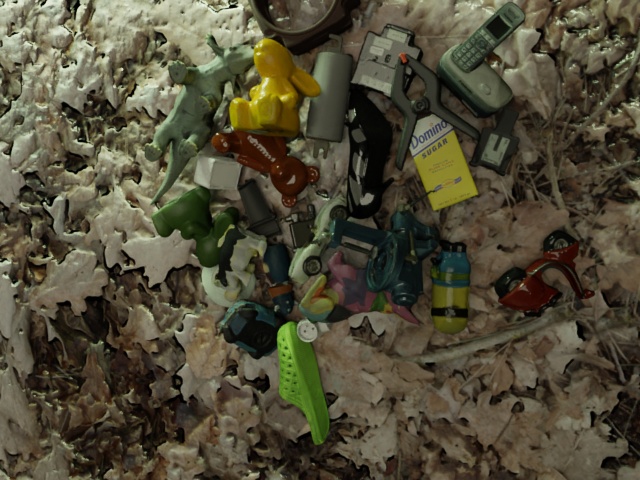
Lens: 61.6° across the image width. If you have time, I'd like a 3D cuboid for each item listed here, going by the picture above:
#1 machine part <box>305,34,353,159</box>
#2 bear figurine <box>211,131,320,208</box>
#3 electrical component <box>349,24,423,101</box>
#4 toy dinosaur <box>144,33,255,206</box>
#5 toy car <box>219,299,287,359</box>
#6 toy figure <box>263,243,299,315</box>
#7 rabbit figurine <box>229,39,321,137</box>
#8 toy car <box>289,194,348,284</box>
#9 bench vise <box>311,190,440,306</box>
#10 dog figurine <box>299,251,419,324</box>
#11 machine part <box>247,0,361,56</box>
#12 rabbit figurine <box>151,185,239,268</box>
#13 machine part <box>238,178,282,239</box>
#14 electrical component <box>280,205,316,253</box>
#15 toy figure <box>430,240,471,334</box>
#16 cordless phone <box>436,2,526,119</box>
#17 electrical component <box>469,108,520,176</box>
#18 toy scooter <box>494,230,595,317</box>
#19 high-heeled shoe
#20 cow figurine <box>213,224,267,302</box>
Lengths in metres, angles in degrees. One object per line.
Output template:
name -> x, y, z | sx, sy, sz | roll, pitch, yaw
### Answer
machine part -> 0.019, -0.284, 1.077 | 0.079, 0.079, 0.243 | 10, 98, 14
bear figurine -> -0.104, -0.165, 1.099 | 0.120, 0.132, 0.196 | -42, 79, 14
electrical component -> 0.135, -0.347, 1.048 | 0.115, 0.058, 0.134 | 24, 102, 8
toy dinosaur -> -0.259, -0.265, 1.123 | 0.131, 0.192, 0.404 | 37, 120, -3
toy car -> -0.151, 0.179, 1.158 | 0.109, 0.161, 0.103 | -53, 40, 5
toy figure -> -0.086, 0.085, 1.157 | 0.064, 0.058, 0.154 | -8, 92, -3
rabbit figurine -> -0.076, -0.284, 1.002 | 0.122, 0.162, 0.173 | -4, 90, 51
toy car -> -0.002, -0.003, 1.089 | 0.056, 0.073, 0.201 | 28, 87, -12
bench vise -> 0.112, 0.006, 1.011 | 0.240, 0.129, 0.223 | 16, 66, -17
dog figurine -> 0.090, 0.124, 1.085 | 0.219, 0.108, 0.191 | 33, 83, 5
machine part -> -0.038, -0.489, 1.063 | 0.201, 0.087, 0.201 | -23, 89, 17
rabbit figurine -> -0.253, -0.027, 1.177 | 0.159, 0.121, 0.170 | -27, 105, 8
machine part -> -0.138, -0.064, 1.165 | 0.084, 0.039, 0.138 | -19, 93, 21
electrical component -> -0.039, -0.017, 1.143 | 0.078, 0.045, 0.102 | -19, 95, -12
toy figure -> 0.254, 0.093, 1.052 | 0.082, 0.089, 0.180 | 7, 100, 21
cordless phone -> 0.322, -0.329, 0.990 | 0.184, 0.089, 0.146 | -44, 84, 11
electrical component -> 0.336, -0.187, 1.018 | 0.075, 0.048, 0.119 | 18, 100, 12
toy scooter -> 0.433, 0.084, 1.014 | 0.184, 0.075, 0.135 | -43, 86, 11
high-heeled shoe -> 0.079, -0.170, 1.096 | 0.145, 0.086, 0.249 | -37, 62, 49
cow figurine -> -0.185, 0.052, 1.143 | 0.098, 0.068, 0.167 | 25, 108, -14
